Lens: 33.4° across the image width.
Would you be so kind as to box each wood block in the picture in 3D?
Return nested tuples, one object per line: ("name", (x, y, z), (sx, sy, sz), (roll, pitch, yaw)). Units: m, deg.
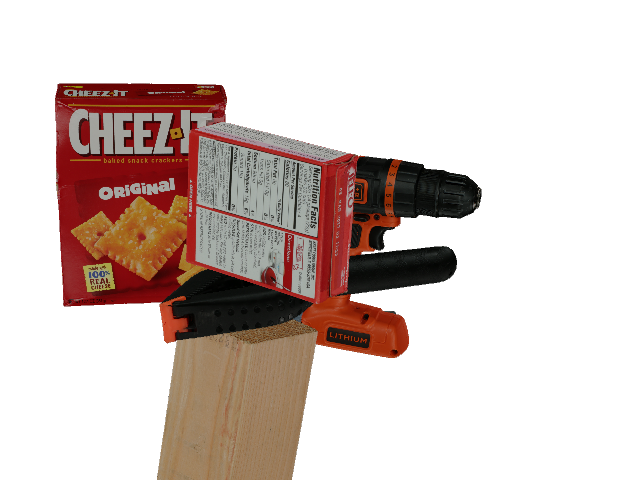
("wood block", (-0.079, 0.168, 0.953), (0.090, 0.206, 0.090), (20, 17, 37))

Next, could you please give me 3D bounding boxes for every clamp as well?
("clamp", (-0.017, 0.029, 0.752), (0.165, 0.036, 0.209), (7, 20, 40))

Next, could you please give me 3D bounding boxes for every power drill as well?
("power drill", (0.052, 0.013, 1.002), (0.185, 0.188, 0.057), (9, 20, 17))

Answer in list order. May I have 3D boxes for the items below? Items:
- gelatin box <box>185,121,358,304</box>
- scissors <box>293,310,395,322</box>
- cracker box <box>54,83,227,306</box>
("gelatin box", (-0.026, -0.015, 0.540), (0.089, 0.073, 0.030), (16, 24, 30))
("scissors", (-0.015, 0.093, 1.188), (0.201, 0.016, 0.096), (4, 21, 1))
("cracker box", (-0.176, -0.044, 1.060), (0.164, 0.214, 0.072), (-1, 21, -10))
